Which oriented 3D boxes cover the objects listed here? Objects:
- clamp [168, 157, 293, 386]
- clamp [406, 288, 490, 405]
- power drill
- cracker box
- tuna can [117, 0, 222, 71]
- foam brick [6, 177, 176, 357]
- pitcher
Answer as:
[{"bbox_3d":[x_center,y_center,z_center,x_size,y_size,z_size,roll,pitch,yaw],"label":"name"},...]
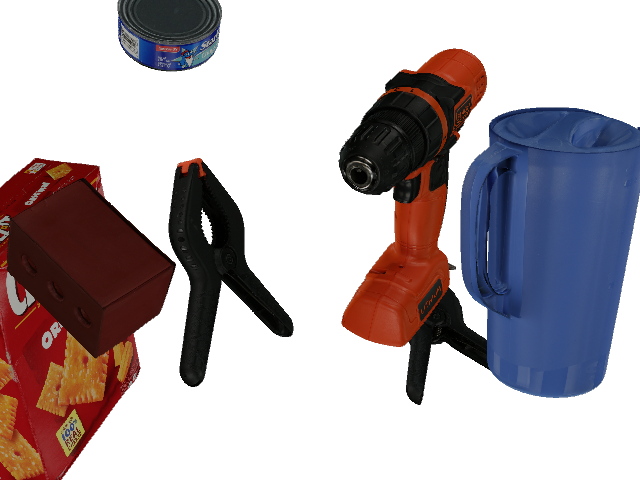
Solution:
[{"bbox_3d":[-0.095,0.024,1.042,0.036,0.210,0.164,-11,0,35],"label":"clamp"},{"bbox_3d":[0.126,0.091,1.080,0.120,0.171,0.039,0,-44,-17],"label":"clamp"},{"bbox_3d":[0.058,-0.022,0.732,0.057,0.188,0.184,20,36,20],"label":"power drill"},{"bbox_3d":[-0.222,0.066,0.859,0.072,0.214,0.164,6,33,18],"label":"cracker box"},{"bbox_3d":[-0.126,-0.180,0.890,0.086,0.086,0.034,0,-40,-11],"label":"tuna can"},{"bbox_3d":[-0.128,0.015,0.593,0.051,0.078,0.053,-37,-19,-37],"label":"foam brick"},{"bbox_3d":[0.199,0.013,0.934,0.149,0.243,0.145,5,23,11],"label":"pitcher"}]
